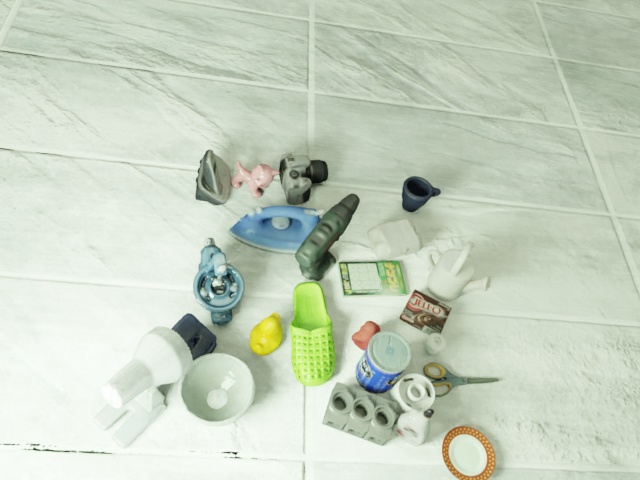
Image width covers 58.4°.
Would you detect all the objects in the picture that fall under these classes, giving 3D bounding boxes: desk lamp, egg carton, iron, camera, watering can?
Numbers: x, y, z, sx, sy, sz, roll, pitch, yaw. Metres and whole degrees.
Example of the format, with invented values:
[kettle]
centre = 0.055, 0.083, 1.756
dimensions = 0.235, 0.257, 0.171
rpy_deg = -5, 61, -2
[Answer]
[desk lamp]
centre = -0.366, 0.301, 1.183
dimensions = 0.117, 0.213, 0.204
rpy_deg = 36, 56, 13
[egg carton]
centre = 0.211, 0.000, 1.608
dimensions = 0.150, 0.069, 0.107
rpy_deg = -14, 60, -21
[iron]
centre = -0.112, -0.047, 1.524
dimensions = 0.258, 0.141, 0.118
rpy_deg = 4, 55, -10
[camera]
centre = -0.042, -0.191, 1.664
dimensions = 0.137, 0.101, 0.143
rpy_deg = -6, 57, -16
[watering can]
centre = 0.367, 0.076, 1.513
dimensions = 0.173, 0.194, 0.101
rpy_deg = 17, 54, -1

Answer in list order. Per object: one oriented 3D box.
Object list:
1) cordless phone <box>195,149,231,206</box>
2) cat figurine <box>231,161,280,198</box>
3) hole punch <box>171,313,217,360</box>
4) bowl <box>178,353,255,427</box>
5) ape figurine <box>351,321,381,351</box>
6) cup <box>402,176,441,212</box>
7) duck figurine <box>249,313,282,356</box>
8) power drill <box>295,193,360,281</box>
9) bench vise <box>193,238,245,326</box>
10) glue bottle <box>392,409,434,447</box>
[cordless phone]
centre = -0.289, -0.198, 1.562
dimensions = 0.094, 0.185, 0.147
rpy_deg = 4, 55, -9
[cat figurine]
centre = -0.183, -0.185, 1.618
dimensions = 0.127, 0.118, 0.067
rpy_deg = 24, 54, 5
[hole punch]
centre = -0.297, 0.238, 1.317
dimensions = 0.101, 0.091, 0.109
rpy_deg = 31, 55, 9
[bowl]
centre = -0.229, 0.341, 1.271
dimensions = 0.167, 0.075, 0.167
rpy_deg = 6, 55, -8
[ape figurine]
centre = 0.119, 0.230, 1.414
dimensions = 0.078, 0.092, 0.076
rpy_deg = -7, 58, -16
[cup]
centre = 0.291, -0.127, 1.697
dimensions = 0.118, 0.095, 0.091
rpy_deg = 3, 55, -10
[duck figurine]
centre = -0.126, 0.220, 1.371
dimensions = 0.077, 0.086, 0.105
rpy_deg = 27, 55, 7
[power drill]
centre = 0.014, 0.005, 1.474
dimensions = 0.075, 0.208, 0.230
rpy_deg = 33, 56, 11
[bench vise]
centre = -0.257, 0.074, 1.359
dimensions = 0.122, 0.220, 0.207
rpy_deg = -25, 64, -26
[glue bottle]
centre = 0.217, 0.404, 1.266
dimensions = 0.078, 0.173, 0.037
rpy_deg = 30, 55, 9
